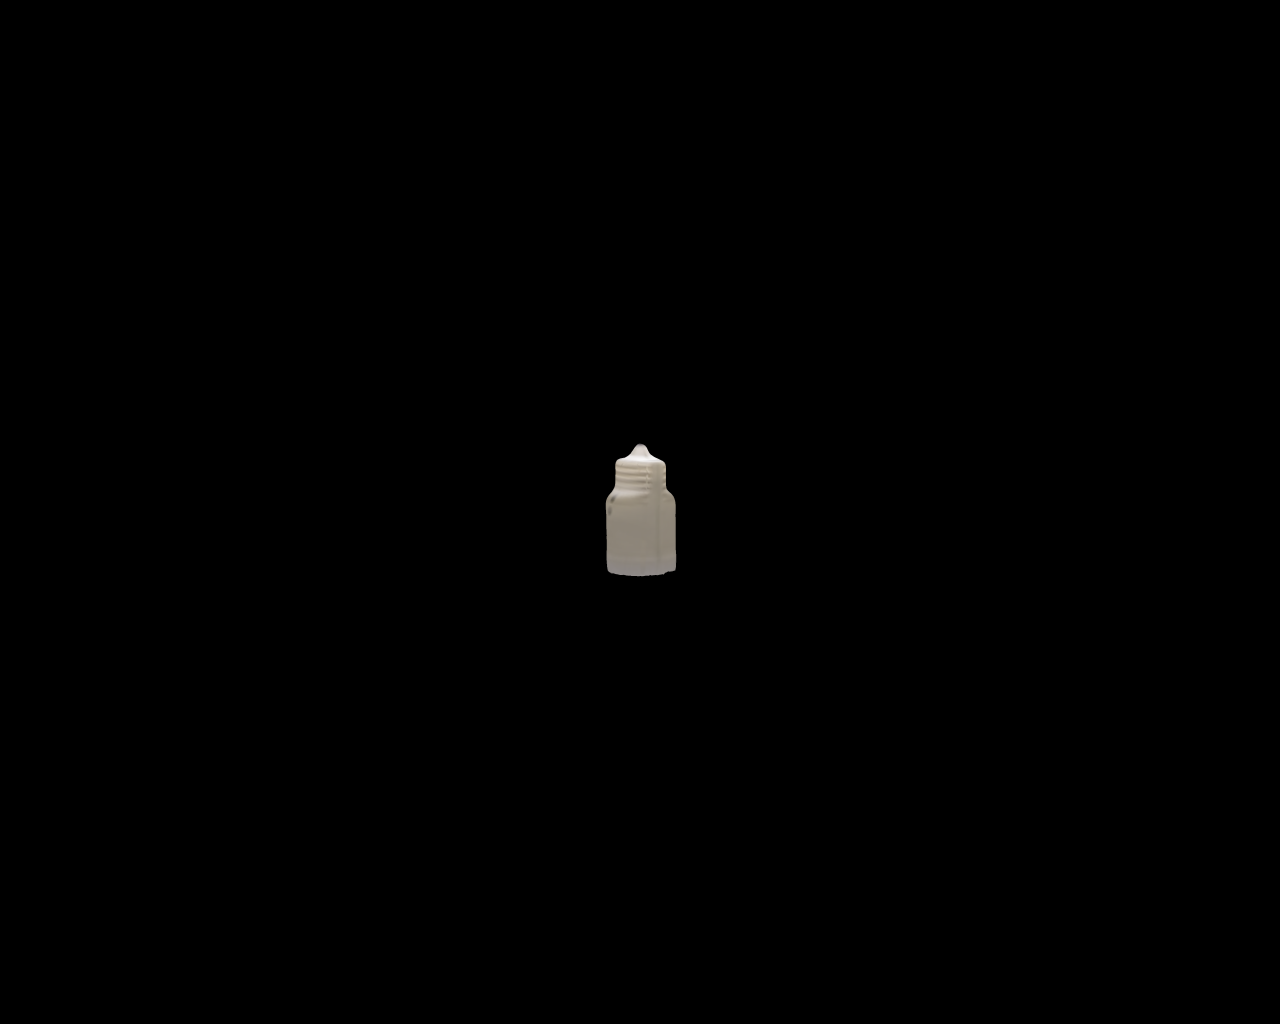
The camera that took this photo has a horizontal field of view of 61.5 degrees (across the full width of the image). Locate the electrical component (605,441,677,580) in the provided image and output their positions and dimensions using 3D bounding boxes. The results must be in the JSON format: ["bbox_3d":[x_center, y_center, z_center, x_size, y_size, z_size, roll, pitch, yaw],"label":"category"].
[{"bbox_3d":[0.001,-0.003,0.650,0.043,0.080,0.043,0,7,0],"label":"electrical component"}]
